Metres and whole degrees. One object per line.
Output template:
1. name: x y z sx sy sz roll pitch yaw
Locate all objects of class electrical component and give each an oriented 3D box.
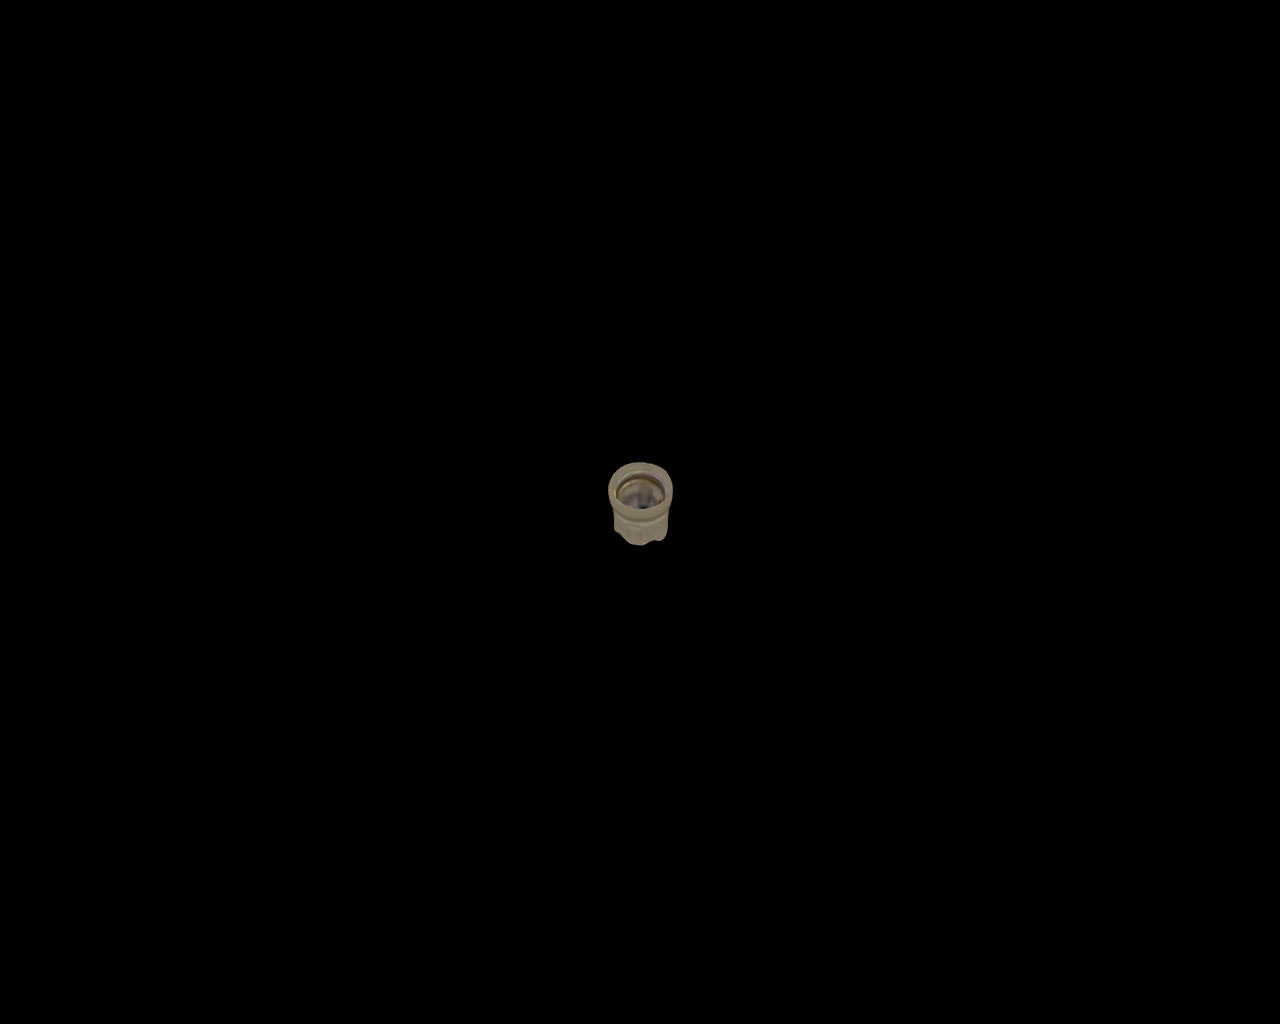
1. electrical component: 0.001 -0.003 0.650 0.040 0.040 0.046 0 -37 0
